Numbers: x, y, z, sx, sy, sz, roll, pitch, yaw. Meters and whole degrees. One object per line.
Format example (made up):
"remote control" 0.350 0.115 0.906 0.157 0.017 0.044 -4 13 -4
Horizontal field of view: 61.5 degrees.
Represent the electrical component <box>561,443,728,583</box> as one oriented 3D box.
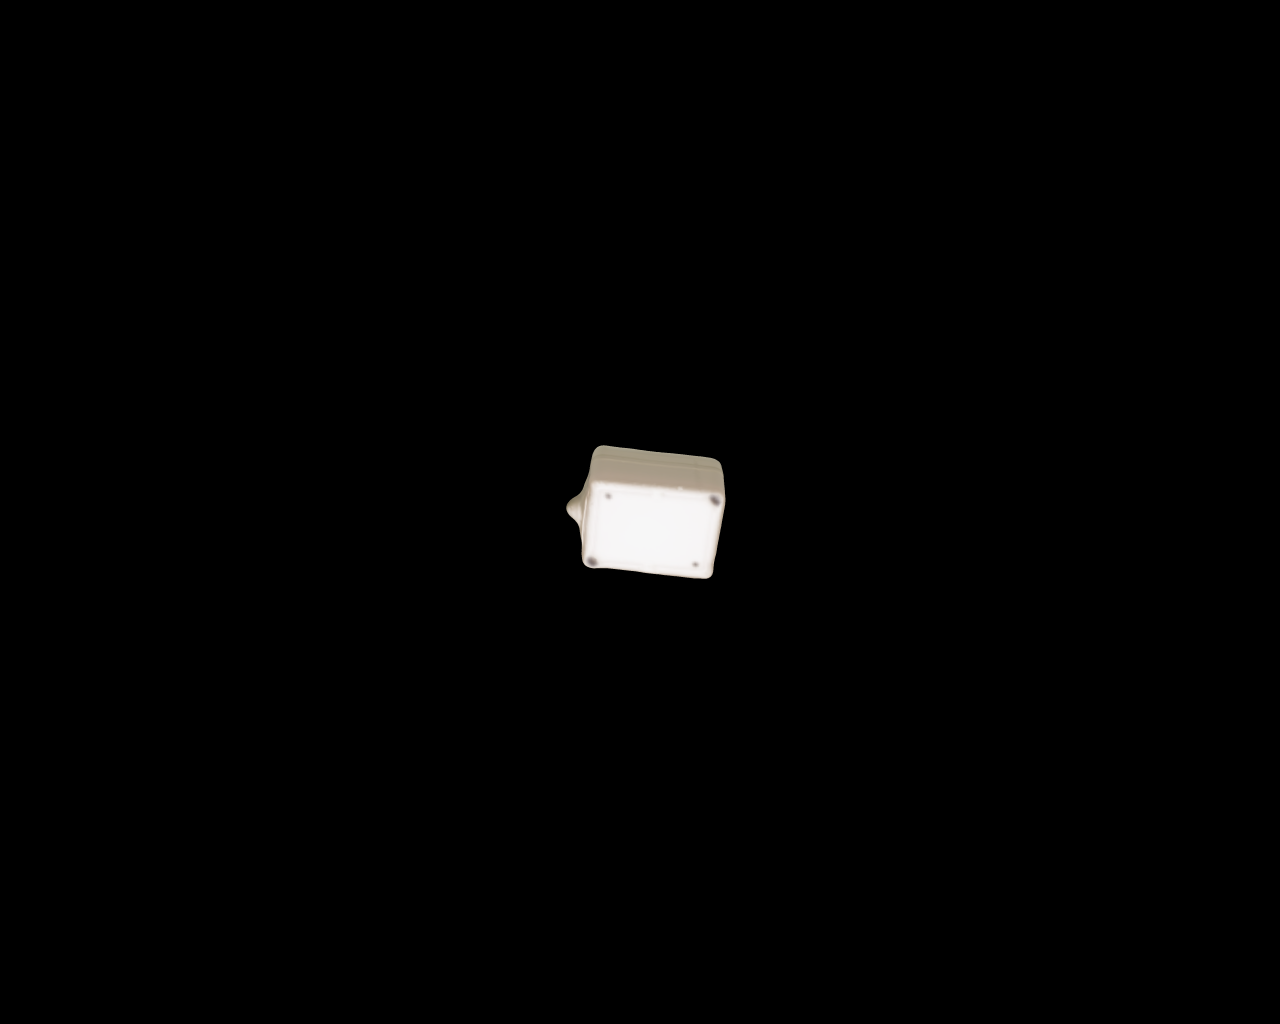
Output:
"electrical component" 0.001 -0.003 0.650 0.096 0.061 0.061 6 27 -3
